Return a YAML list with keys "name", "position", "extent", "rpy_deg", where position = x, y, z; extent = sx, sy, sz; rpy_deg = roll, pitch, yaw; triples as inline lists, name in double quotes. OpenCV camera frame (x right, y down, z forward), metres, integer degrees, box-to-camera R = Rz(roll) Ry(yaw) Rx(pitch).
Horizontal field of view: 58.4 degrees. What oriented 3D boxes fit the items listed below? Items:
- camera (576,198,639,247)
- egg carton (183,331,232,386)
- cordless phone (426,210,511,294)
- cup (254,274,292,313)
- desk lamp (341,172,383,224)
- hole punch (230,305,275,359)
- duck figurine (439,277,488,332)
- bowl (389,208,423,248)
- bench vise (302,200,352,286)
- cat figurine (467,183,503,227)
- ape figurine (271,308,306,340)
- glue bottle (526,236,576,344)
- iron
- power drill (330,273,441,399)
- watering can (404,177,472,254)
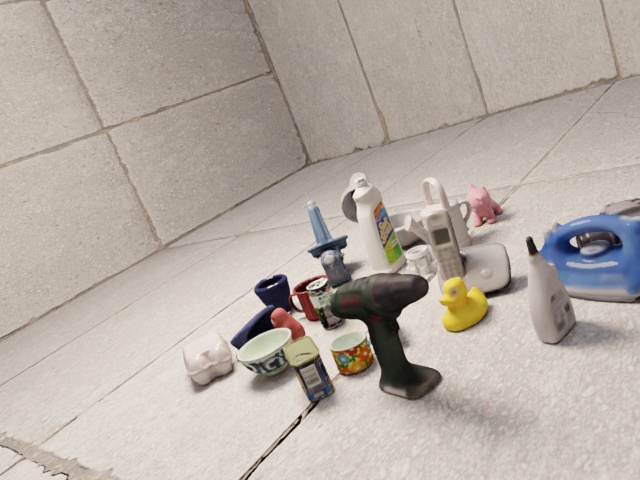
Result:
- name: "camera"
  position: [0.555, -0.020, 1.084]
  extent: [0.136, 0.101, 0.143]
  rpy_deg: [-19, 15, 12]
- name: "egg carton"
  position: [-0.254, 0.266, 1.302]
  extent: [0.107, 0.069, 0.150]
  rpy_deg: [-26, 15, -15]
- name: "cordless phone"
  position: [0.295, 0.020, 1.152]
  extent: [0.147, 0.185, 0.094]
  rpy_deg: [-15, 16, 24]
- name: "cup"
  position: [-0.118, 0.147, 1.481]
  extent: [0.092, 0.095, 0.117]
  rpy_deg: [-29, 16, -23]
- name: "desk lamp"
  position: [0.141, -0.090, 1.712]
  extent: [0.117, 0.214, 0.203]
  rpy_deg: [-19, 15, 11]
- name: "hole punch"
  position: [-0.151, 0.209, 1.313]
  extent: [0.100, 0.091, 0.109]
  rpy_deg: [-10, 19, 38]
- name: "duck figurine"
  position: [0.263, 0.110, 1.074]
  extent: [0.105, 0.086, 0.077]
  rpy_deg: [-31, 17, -29]
- name: "bowl"
  position: [0.234, -0.024, 1.617]
  extent: [0.167, 0.075, 0.167]
  rpy_deg: [-21, 15, 6]
- name: "bench vise"
  position: [0.025, 0.001, 1.546]
  extent: [0.121, 0.220, 0.207]
  rpy_deg: [-25, 15, -12]
- name: "cat figurine"
  position: [0.431, -0.104, 1.531]
  extent: [0.067, 0.118, 0.128]
  rpy_deg: [-12, 18, 33]
- name: "ape figurine"
  position: [-0.078, 0.192, 1.266]
  extent: [0.076, 0.092, 0.078]
  rpy_deg: [-16, 16, 23]
- name: "glue bottle"
  position: [0.353, 0.072, 0.903]
  extent: [0.078, 0.173, 0.037]
  rpy_deg: [-32, 18, -33]
- name: "iron"
  position: [0.470, 0.017, 0.992]
  extent: [0.119, 0.141, 0.257]
  rpy_deg: [-33, 18, -35]
- name: "power drill"
  position: [0.115, 0.145, 0.921]
  extent: [0.076, 0.208, 0.228]
  rpy_deg: [-32, 18, -33]
- name: "watering can"
  position: [0.294, -0.061, 1.424]
  extent: [0.173, 0.194, 0.100]
  rpy_deg: [-32, 17, -32]
